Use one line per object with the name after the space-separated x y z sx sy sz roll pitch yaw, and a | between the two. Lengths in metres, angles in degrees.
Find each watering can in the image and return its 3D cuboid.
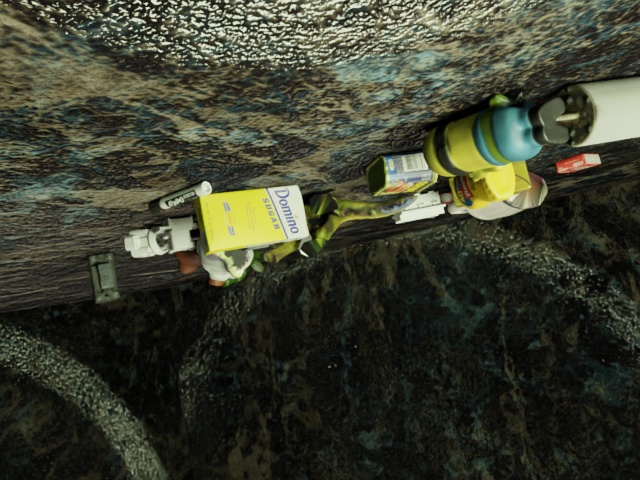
0.508 -0.118 1.377 0.349 0.104 0.222 -9 174 -27 | watering can

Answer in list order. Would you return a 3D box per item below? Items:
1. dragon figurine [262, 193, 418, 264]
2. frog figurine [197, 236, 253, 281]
0.003 -0.055 1.094 0.409 0.121 0.246 -11 -167 11 | dragon figurine
-0.181 0.011 0.998 0.122 0.138 0.158 7 171 -20 | frog figurine
